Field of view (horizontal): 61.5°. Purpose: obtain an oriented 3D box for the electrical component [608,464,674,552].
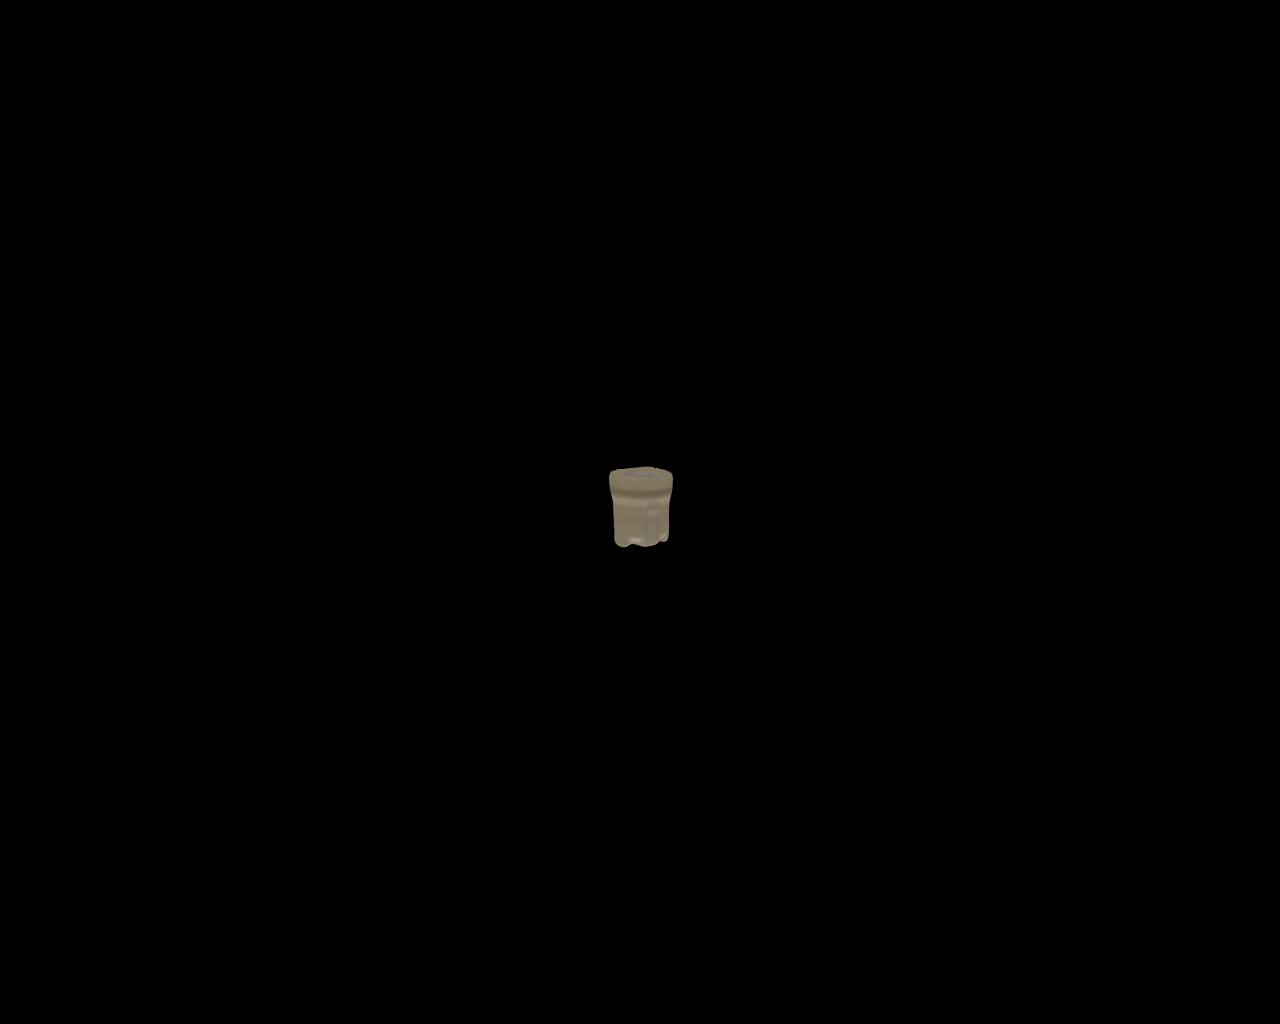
[{"bbox_3d":[0.001,-0.003,0.650,0.040,0.046,0.040,0,14,0],"label":"electrical component"}]
